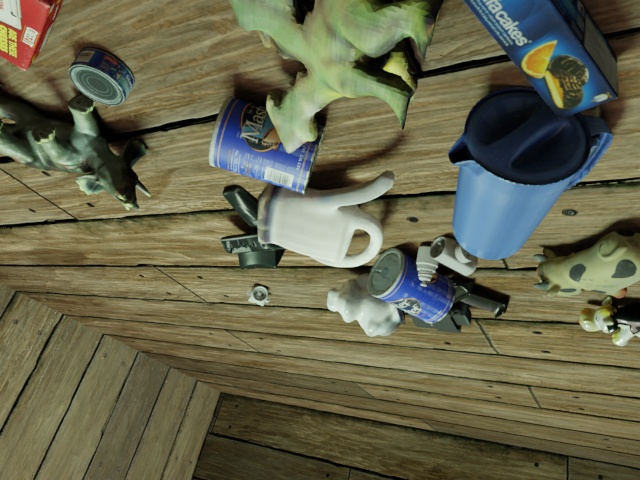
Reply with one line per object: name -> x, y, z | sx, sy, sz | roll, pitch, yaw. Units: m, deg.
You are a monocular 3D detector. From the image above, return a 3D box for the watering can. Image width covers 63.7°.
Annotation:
watering can -> 0.003, -0.043, 0.859 | 0.224, 0.106, 0.340 | 16, 154, 3

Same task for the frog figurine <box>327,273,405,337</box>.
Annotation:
frog figurine -> 0.099, 0.142, 1.116 | 0.159, 0.138, 0.122 | -11, 175, 11

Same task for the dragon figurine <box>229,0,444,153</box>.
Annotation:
dragon figurine -> 0.002, -0.234, 0.517 | 0.243, 0.125, 0.400 | 21, 145, 11
